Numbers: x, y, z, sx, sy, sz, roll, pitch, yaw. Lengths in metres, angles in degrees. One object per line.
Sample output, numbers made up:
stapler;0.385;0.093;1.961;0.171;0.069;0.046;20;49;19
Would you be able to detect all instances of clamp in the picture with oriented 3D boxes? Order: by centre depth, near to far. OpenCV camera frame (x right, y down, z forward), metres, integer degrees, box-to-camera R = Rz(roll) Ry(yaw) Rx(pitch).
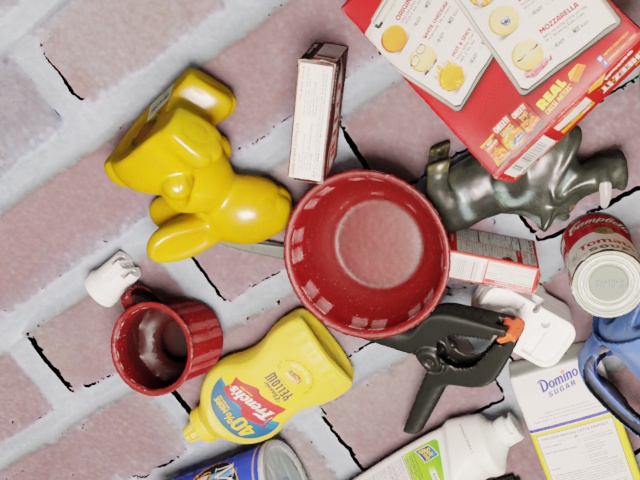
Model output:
clamp;0.104;0.104;1.039;0.164;0.036;0.210;48;137;-9

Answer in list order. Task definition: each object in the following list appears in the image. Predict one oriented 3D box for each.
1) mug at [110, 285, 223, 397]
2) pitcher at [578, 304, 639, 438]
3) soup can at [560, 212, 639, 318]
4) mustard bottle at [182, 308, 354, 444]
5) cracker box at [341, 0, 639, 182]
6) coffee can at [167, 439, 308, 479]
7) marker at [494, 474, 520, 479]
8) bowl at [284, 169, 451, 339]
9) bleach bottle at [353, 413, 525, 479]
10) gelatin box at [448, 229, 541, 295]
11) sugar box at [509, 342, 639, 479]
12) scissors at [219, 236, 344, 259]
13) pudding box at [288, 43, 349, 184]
mug;-0.157;0.095;1.076;0.093;0.081;0.117;-44;77;19
pitcher;0.372;0.132;1.008;0.242;0.144;0.149;46;150;-14
soup can;0.262;0.022;0.990;0.068;0.102;0.068;3;111;7
mustard bottle;-0.066;0.157;1.107;0.192;0.058;0.096;-34;105;18
cracker box;0.148;-0.180;0.902;0.164;0.072;0.214;-46;69;19
coffee can;-0.092;0.281;1.128;0.140;0.102;0.103;-24;106;19
marker;0.155;0.270;1.141;0.121;0.020;0.020;-15;108;12
bowl;0.049;0.009;1.012;0.162;0.055;0.162;4;103;18
bleach bottle;0.105;0.263;1.105;0.251;0.102;0.068;-37;144;17
gelatin box;0.162;0.019;1.017;0.089;0.073;0.030;11;111;2
sugar box;0.263;0.195;1.086;0.093;0.048;0.176;-18;104;13
scissors;-0.007;0.001;1.064;0.201;0.016;0.096;26;110;-3
pudding box;-0.001;-0.118;0.978;0.039;0.090;0.113;6;111;6
